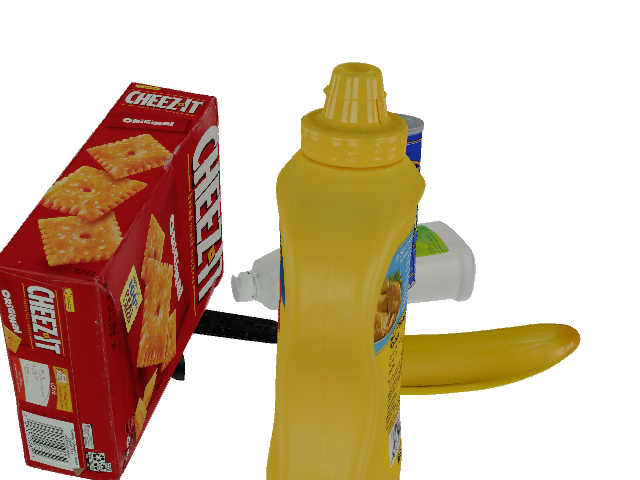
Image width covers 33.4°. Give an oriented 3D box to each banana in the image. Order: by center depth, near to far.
[{"bbox_3d":[0.071,0.072,0.687,0.198,0.037,0.069,0,26,5],"label":"banana"}]

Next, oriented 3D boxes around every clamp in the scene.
[{"bbox_3d":[-0.166,0.089,1.148,0.210,0.036,0.164,18,20,27],"label":"clamp"}]

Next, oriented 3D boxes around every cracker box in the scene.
[{"bbox_3d":[-0.124,0.021,0.690,0.072,0.164,0.213,10,37,9],"label":"cracker box"}]

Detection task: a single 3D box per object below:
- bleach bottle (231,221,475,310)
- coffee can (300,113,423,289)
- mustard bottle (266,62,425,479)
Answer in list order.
[{"bbox_3d":[0.031,0.037,1.140,0.250,0.068,0.103,-8,30,-18],"label":"bleach bottle"},{"bbox_3d":[0.033,-0.034,0.907,0.103,0.140,0.103,1,15,-1],"label":"coffee can"},{"bbox_3d":[0.010,0.023,0.436,0.058,0.192,0.096,8,25,11],"label":"mustard bottle"}]
